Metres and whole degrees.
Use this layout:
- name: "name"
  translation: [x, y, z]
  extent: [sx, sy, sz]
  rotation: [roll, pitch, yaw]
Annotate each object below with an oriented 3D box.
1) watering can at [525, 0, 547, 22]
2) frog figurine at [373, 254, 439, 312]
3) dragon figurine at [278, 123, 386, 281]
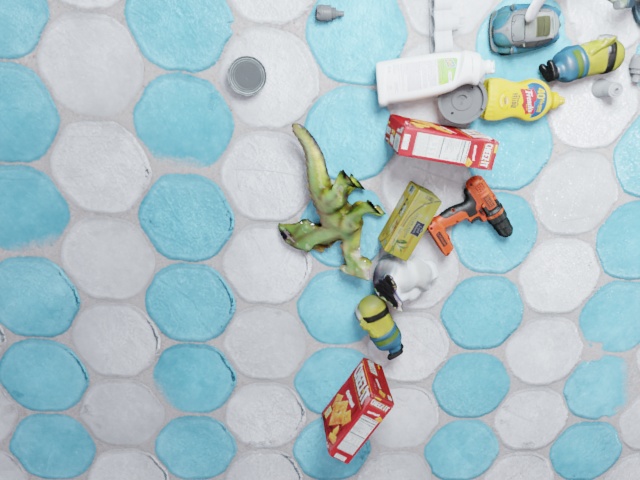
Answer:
- name: "watering can"
  translation: [0.543, -0.603, 1.071]
  extent: [0.224, 0.104, 0.347]
  rotation: [11, 91, -7]
- name: "frog figurine"
  translation: [0.216, 0.088, 1.304]
  extent: [0.161, 0.122, 0.136]
  rotation: [-35, 102, -30]
- name: "dragon figurine"
  translation: [0.004, -0.062, 1.228]
  extent: [0.240, 0.124, 0.407]
  rotation: [-40, 106, 17]
